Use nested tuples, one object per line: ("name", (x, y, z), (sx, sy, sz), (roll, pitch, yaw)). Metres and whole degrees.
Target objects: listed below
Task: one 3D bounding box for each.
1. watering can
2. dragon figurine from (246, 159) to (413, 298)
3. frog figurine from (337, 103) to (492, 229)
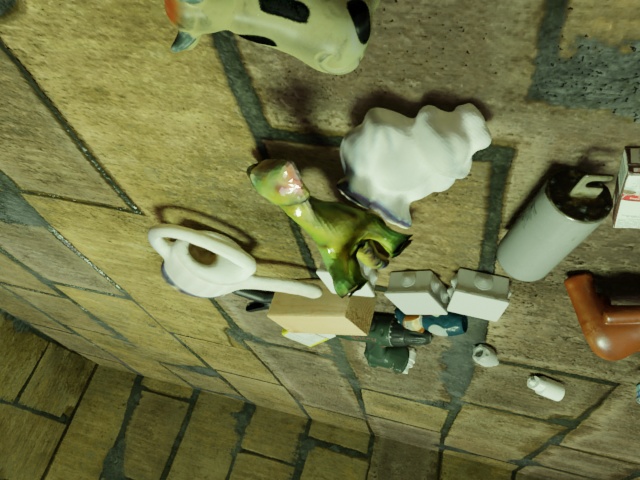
("watering can", (-0.185, 0.065, 1.034), (0.346, 0.106, 0.221), (26, 152, -17))
("dragon figurine", (0.002, -0.037, 0.733), (0.244, 0.122, 0.408), (42, -179, 8))
("frog figurine", (0.105, -0.105, 0.591), (0.136, 0.125, 0.157), (37, 111, -17))
